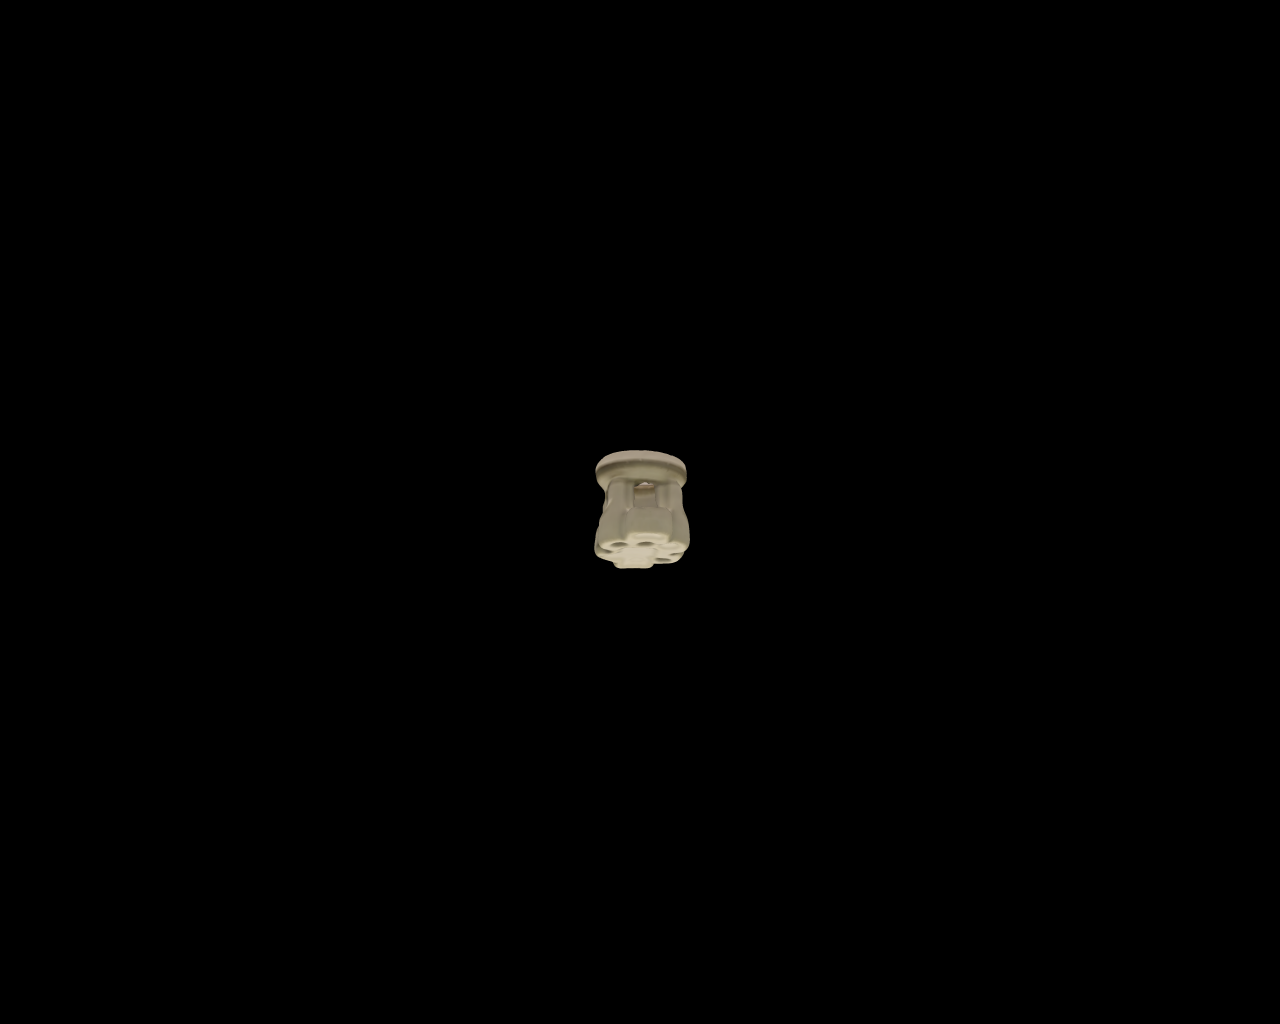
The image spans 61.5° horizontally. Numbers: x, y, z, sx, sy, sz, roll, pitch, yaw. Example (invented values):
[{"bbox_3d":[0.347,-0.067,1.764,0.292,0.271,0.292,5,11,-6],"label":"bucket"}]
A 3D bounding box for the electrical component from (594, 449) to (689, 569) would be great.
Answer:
[{"bbox_3d":[0.001,-0.003,0.650,0.058,0.057,0.078,2,-18,-7],"label":"electrical component"}]
